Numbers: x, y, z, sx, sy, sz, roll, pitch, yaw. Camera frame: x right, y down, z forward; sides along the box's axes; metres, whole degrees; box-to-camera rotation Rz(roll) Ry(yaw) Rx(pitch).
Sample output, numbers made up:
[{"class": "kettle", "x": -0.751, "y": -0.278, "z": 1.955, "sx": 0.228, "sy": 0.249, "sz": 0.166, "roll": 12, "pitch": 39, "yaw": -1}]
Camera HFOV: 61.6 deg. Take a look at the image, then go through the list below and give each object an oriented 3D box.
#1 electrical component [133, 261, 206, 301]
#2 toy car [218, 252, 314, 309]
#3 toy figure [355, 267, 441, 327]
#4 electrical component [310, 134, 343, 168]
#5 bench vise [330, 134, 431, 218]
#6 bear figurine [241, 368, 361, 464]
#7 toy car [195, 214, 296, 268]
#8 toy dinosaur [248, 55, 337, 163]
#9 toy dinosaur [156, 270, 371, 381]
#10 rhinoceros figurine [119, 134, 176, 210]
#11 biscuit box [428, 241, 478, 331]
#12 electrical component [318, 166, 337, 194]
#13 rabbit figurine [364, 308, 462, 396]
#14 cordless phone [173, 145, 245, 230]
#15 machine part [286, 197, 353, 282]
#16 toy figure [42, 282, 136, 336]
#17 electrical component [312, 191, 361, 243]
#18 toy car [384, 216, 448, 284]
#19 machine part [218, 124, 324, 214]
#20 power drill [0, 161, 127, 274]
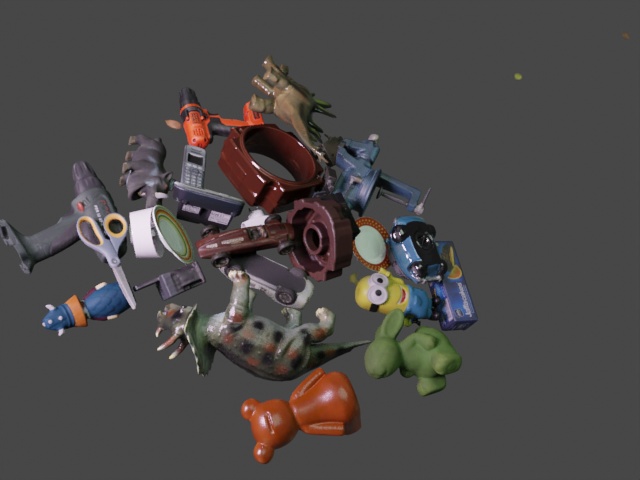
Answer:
[{"class": "electrical component", "x": -0.281, "y": 0.084, "z": 1.003, "sx": 0.119, "sy": 0.075, "sz": 0.047, "roll": -25, "pitch": 90, "yaw": -34}, {"class": "toy car", "x": -0.109, "y": 0.072, "z": 1.086, "sx": 0.202, "sy": 0.056, "sz": 0.073, "roll": 25, "pitch": 47, "yaw": 3}, {"class": "toy figure", "x": 0.161, "y": 0.128, "z": 1.126, "sx": 0.180, "sy": 0.089, "sz": 0.082, "roll": 19, "pitch": 39, "yaw": -17}, {"class": "electrical component", "x": 0.024, "y": -0.222, "z": 1.334, "sx": 0.102, "sy": 0.045, "sz": 0.078, "roll": -43, "pitch": 107, "yaw": -32}, {"class": "bench vise", "x": 0.137, "y": -0.134, "z": 1.254, "sx": 0.241, "sy": 0.128, "sz": 0.223, "roll": 24, "pitch": 57, "yaw": 6}, {"class": "bear figurine", "x": -0.030, "y": 0.308, "z": 0.939, "sx": 0.196, "sy": 0.131, "sz": 0.120, "roll": -23, "pitch": 65, "yaw": -10}, {"class": "toy car", "x": -0.143, "y": -0.003, "z": 1.066, "sx": 0.202, "sy": 0.053, "sz": 0.089, "roll": -9, "pitch": 55, "yaw": -25}, {"class": "toy dinosaur", "x": -0.061, "y": -0.319, "z": 1.273, "sx": 0.198, "sy": 0.105, "sz": 0.472, "roll": 24, "pitch": 31, "yaw": -22}, {"class": "toy dinosaur", "x": -0.099, "y": 0.188, "z": 0.983, "sx": 0.405, "sy": 0.131, "sz": 0.192, "roll": 23, "pitch": 66, "yaw": -8}, {"class": "rhinoceros figurine", "x": -0.362, "y": -0.135, "z": 1.134, "sx": 0.112, "sy": 0.073, "sz": 0.190, "roll": 8, "pitch": 53, "yaw": -27}, {"class": "biscuit box", "x": 0.285, "y": 0.100, "z": 1.196, "sx": 0.063, "sy": 0.059, "sz": 0.203, "roll": 0, "pitch": 58, "yaw": -18}, {"class": "electrical component", "x": 0.015, "y": -0.126, "z": 1.215, "sx": 0.021, "sy": 0.063, "sz": 0.094, "roll": 16, "pitch": 32, "yaw": -19}, {"class": "rabbit figurine", "x": 0.164, "y": 0.213, "z": 1.043, "sx": 0.170, "sy": 0.121, "sz": 0.159, "roll": 1, "pitch": 51, "yaw": -22}, {"class": "cordless phone", "x": -0.237, "y": -0.123, "z": 1.153, "sx": 0.146, "sy": 0.088, "sz": 0.184, "roll": 14, "pitch": 46, "yaw": -22}, {"class": "machine part", "x": -0.002, "y": -0.003, "z": 1.097, "sx": 0.056, "sy": 0.179, "sz": 0.179, "roll": -12, "pitch": 62, "yaw": -36}, {"class": "toy figure", "x": -0.409, "y": 0.122, "z": 0.954, "sx": 0.154, "sy": 0.057, "sz": 0.064, "roll": -21, "pitch": 61, "yaw": -24}, {"class": "electrical component", "x": 0.020, "y": -0.037, "z": 1.165, "sx": 0.058, "sy": 0.114, "sz": 0.134, "roll": -12, "pitch": 62, "yaw": -30}, {"class": "toy car", "x": 0.203, "y": 0.032, "z": 1.184, "sx": 0.109, "sy": 0.103, "sz": 0.162, "roll": -6, "pitch": 65, "yaw": -33}, {"class": "machine part", "x": -0.105, "y": -0.163, "z": 1.192, "sx": 0.201, "sy": 0.087, "sz": 0.201, "roll": -18, "pitch": 63, "yaw": -48}, {"class": "power drill", "x": -0.492, "y": -0.036, "z": 1.023, "sx": 0.207, "sy": 0.086, "sz": 0.232, "roll": -25, "pitch": 71, "yaw": -38}]
